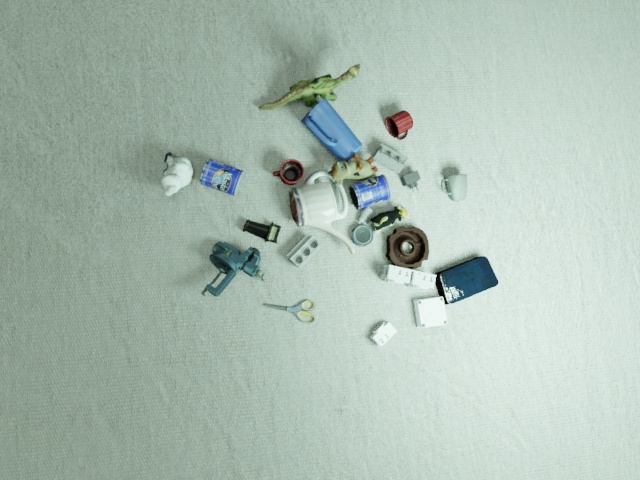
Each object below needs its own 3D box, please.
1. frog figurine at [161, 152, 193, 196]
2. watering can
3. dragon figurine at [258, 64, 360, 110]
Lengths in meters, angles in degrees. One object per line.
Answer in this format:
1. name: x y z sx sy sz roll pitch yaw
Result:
1. frog figurine: -0.517 -0.226 1.870 0.122 0.163 0.135 20 117 -35
2. watering can: 0.006 -0.098 1.955 0.225 0.103 0.351 -11 77 -11
3. dragon figurine: -0.031 -0.584 1.963 0.412 0.242 0.122 -23 93 -13
